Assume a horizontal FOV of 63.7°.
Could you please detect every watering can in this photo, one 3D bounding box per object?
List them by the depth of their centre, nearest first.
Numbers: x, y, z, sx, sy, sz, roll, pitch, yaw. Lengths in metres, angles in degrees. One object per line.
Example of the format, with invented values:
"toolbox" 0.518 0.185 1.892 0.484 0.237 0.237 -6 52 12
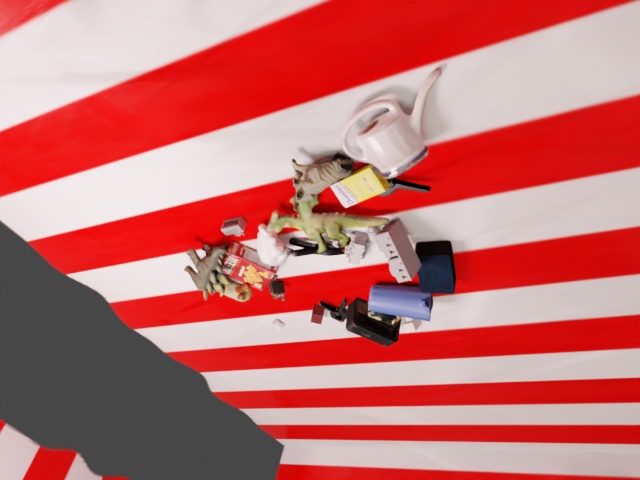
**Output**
"watering can" 0.224 -0.301 1.420 0.344 0.106 0.221 -27 116 30

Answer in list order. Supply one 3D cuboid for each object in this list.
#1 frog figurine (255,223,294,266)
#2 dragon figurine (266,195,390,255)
"frog figurine" -0.183 0.020 1.904 0.139 0.124 0.156 29 161 33
"dragon figurine" 0.005 -0.088 1.750 0.407 0.125 0.239 -20 122 22
